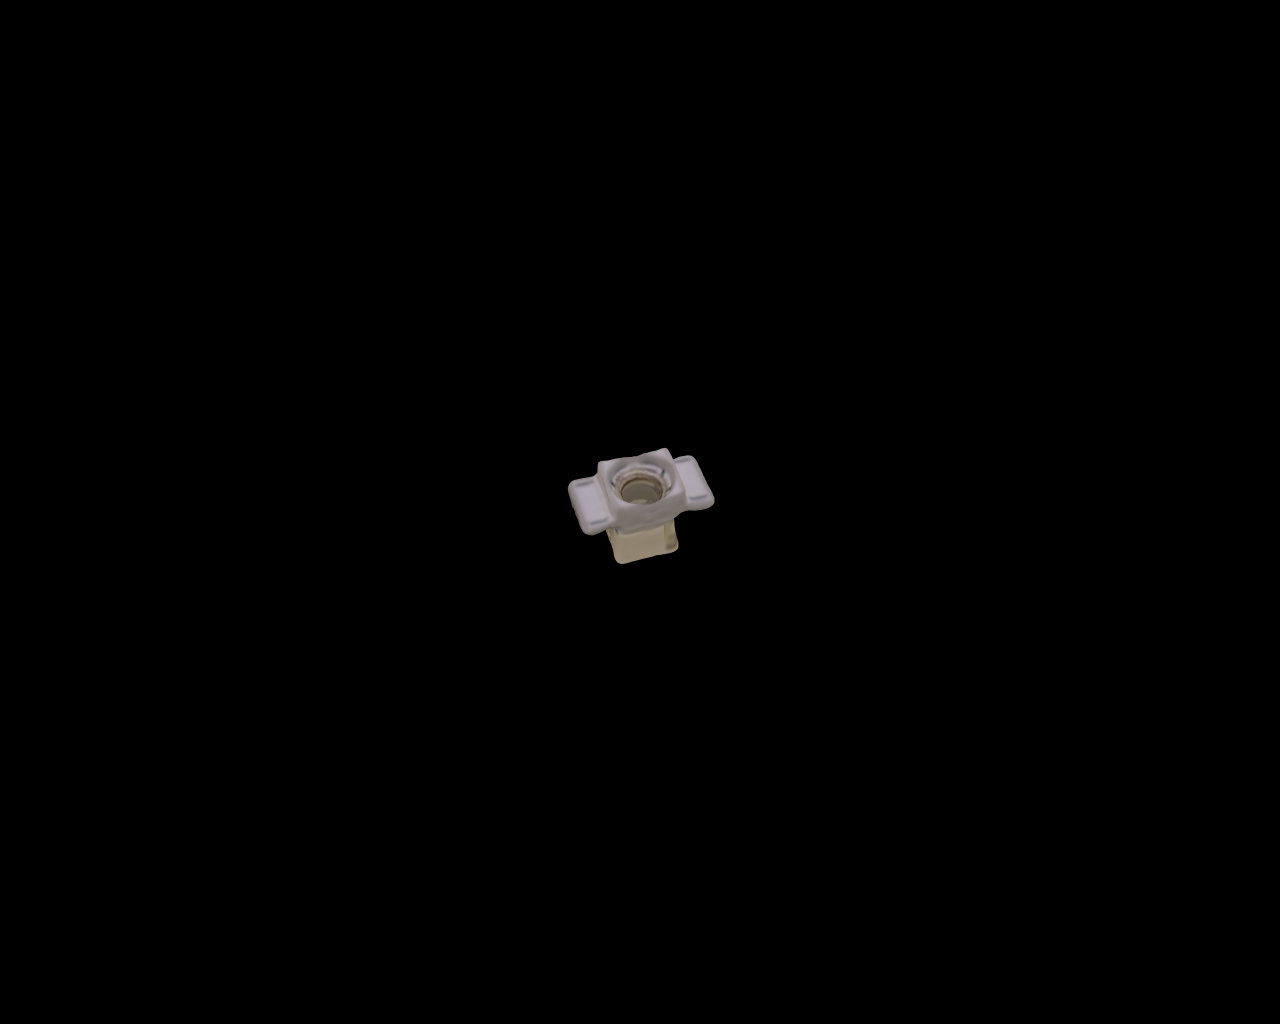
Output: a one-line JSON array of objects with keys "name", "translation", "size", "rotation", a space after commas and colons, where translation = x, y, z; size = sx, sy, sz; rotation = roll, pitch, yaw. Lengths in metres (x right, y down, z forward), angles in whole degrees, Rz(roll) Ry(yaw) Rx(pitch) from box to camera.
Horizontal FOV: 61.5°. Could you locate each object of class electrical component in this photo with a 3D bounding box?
[{"name": "electrical component", "translation": [0.001, -0.003, 0.650], "size": [0.081, 0.042, 0.063], "rotation": [-12, -39, -10]}]
